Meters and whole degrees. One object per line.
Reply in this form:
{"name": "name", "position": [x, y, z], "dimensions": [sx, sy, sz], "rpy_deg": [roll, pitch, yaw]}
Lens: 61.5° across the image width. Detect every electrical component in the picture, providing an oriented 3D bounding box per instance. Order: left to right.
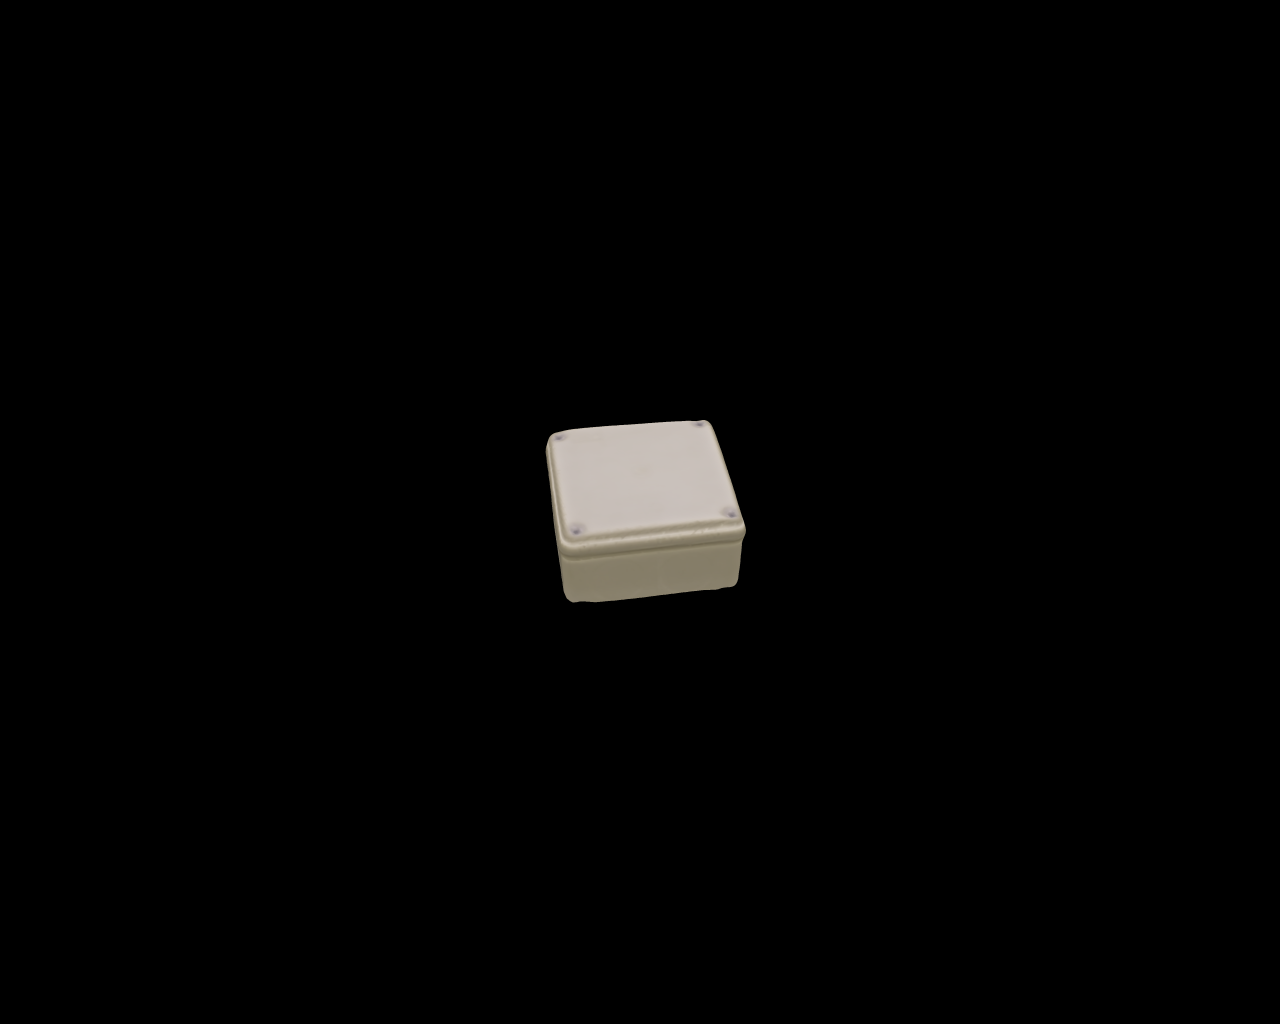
{"name": "electrical component", "position": [0.001, -0.003, 0.650], "dimensions": [0.109, 0.056, 0.109], "rpy_deg": [-5, 40, -6]}
